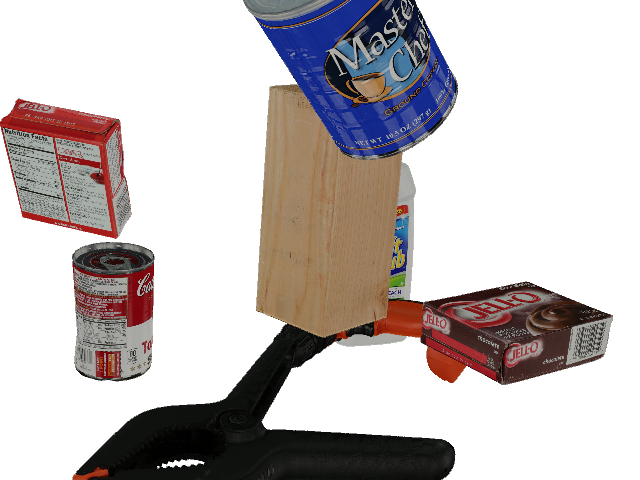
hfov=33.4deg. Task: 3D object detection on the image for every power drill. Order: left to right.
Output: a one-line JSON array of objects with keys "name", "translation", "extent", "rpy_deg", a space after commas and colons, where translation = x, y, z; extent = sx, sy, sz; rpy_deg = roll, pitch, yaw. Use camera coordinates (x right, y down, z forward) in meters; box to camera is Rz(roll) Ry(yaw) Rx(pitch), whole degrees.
[{"name": "power drill", "translation": [0.062, 0.094, 1.113], "extent": [0.188, 0.057, 0.184], "rpy_deg": [11, 28, 24]}]

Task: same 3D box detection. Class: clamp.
[{"name": "clamp", "translation": [-0.050, 0.113, 0.622], "extent": [0.209, 0.036, 0.165], "rpy_deg": [-9, 25, -31]}]

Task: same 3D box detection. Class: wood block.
[{"name": "wood block", "translation": [0.008, -0.032, 0.954], "extent": [0.090, 0.206, 0.090], "rpy_deg": [18, 21, 40]}]

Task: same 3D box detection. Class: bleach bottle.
[{"name": "bleach bottle", "translation": [0.065, 0.002, 1.320], "extent": [0.102, 0.251, 0.068], "rpy_deg": [-3, 16, -19]}]

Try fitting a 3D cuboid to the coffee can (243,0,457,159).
[{"name": "coffee can", "translation": [0.024, -0.141, 0.753], "extent": [0.103, 0.102, 0.140], "rpy_deg": [0, -39, 36]}]

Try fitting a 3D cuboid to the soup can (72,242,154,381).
[{"name": "soup can", "translation": [-0.176, 0.060, 0.907], "extent": [0.068, 0.102, 0.068], "rpy_deg": [4, 19, -1]}]

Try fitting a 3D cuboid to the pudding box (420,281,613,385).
[{"name": "pudding box", "translation": [0.145, 0.066, 0.794], "extent": [0.113, 0.039, 0.090], "rpy_deg": [-6, 20, -35]}]

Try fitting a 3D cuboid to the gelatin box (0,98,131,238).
[{"name": "gelatin box", "translation": [-0.169, -0.048, 0.719], "extent": [0.073, 0.089, 0.030], "rpy_deg": [12, 45, 10]}]
